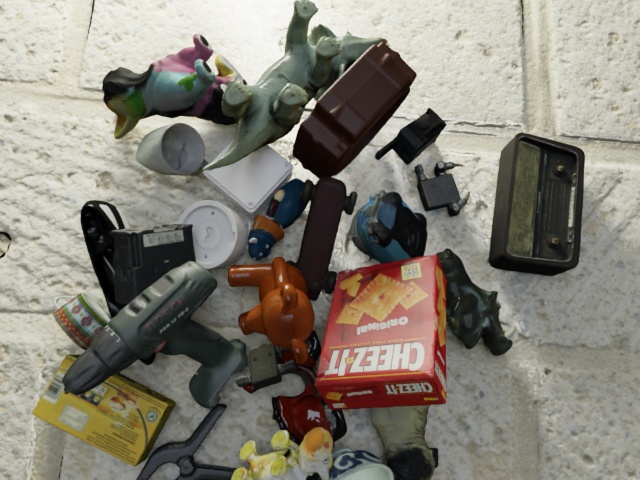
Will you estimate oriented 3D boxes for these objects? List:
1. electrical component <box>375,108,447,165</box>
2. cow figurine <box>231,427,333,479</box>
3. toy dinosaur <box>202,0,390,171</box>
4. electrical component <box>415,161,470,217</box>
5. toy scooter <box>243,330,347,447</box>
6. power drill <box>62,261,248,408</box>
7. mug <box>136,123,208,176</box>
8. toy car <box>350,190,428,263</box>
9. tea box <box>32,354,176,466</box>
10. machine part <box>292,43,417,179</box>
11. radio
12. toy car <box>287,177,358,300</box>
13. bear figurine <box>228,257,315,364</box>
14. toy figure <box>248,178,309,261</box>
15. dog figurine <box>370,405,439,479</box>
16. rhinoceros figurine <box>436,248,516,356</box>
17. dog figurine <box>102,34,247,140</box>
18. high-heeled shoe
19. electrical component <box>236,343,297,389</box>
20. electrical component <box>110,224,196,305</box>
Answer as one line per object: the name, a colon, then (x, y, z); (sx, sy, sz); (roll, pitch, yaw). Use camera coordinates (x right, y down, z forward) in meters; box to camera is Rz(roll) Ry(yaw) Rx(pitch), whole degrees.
electrical component: (0.155, -0.168, 0.928); (0.119, 0.075, 0.048); (-40, 82, -16)
cow figurine: (-0.035, 0.318, 0.754); (0.098, 0.167, 0.068); (46, 34, -27)
toy dinosaur: (-0.058, -0.229, 0.858); (0.131, 0.192, 0.405); (39, 73, 8)
electrical component: (0.213, -0.090, 0.928); (0.078, 0.045, 0.102); (-8, 77, -8)
toy scooter: (-0.044, 0.235, 0.815); (0.135, 0.075, 0.184); (-18, 75, -8)
power drill: (-0.211, 0.157, 0.759); (0.232, 0.086, 0.207); (-51, 127, -16)
mug: (-0.244, -0.142, 0.884); (0.107, 0.109, 0.080); (4, 79, 41)
toy car: (0.102, -0.009, 0.866); (0.103, 0.161, 0.109); (-2, 63, 40)
tea box: (-0.314, 0.248, 0.794); (0.170, 0.068, 0.098); (28, 77, 2)
machine part: (0.053, -0.197, 0.862); (0.087, 0.201, 0.201); (42, 77, 2)
radio: (0.372, -0.057, 0.918); (0.131, 0.073, 0.229); (12, 76, -1)
toy car: (-0.002, -0.003, 0.868); (0.089, 0.053, 0.202); (12, 103, -3)
bear figurine: (-0.072, 0.100, 0.766); (0.132, 0.196, 0.120); (-11, 104, 3)
toy figure: (-0.071, -0.032, 0.885); (0.064, 0.058, 0.154); (42, 72, -17)
dog figurine: (0.147, 0.256, 0.821); (0.172, 0.121, 0.190); (-31, 93, -3)
rhinoceros figurine: (0.236, 0.106, 0.874); (0.112, 0.073, 0.190); (-28, 78, -21)
dog figurine: (-0.248, -0.234, 0.903); (0.219, 0.191, 0.108); (-23, 58, 20)
high-heeled shoe: (-0.295, 0.062, 0.802); (0.086, 0.145, 0.249); (-20, 77, -8)
electrical component: (-0.081, 0.183, 0.792); (0.094, 0.021, 0.063); (-21, 46, 7)
electrical component: (-0.243, 0.045, 0.794); (0.058, 0.115, 0.134); (2, 97, 39)
